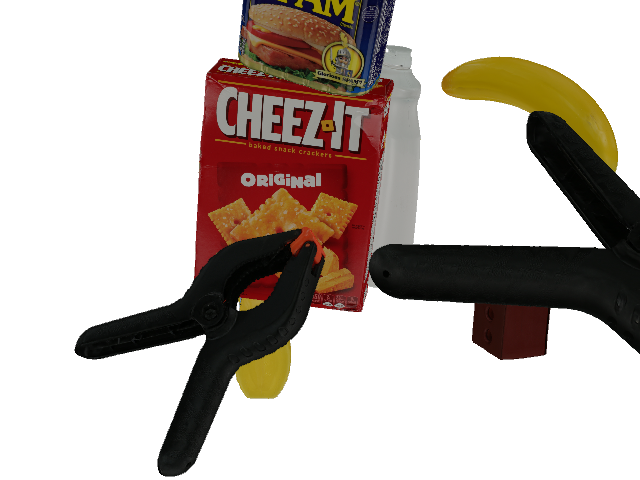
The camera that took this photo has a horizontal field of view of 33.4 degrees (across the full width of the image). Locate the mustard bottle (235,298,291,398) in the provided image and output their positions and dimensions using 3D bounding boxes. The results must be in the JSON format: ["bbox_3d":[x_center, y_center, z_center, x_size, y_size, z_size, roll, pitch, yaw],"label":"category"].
[{"bbox_3d":[-0.062,0.079,1.150,0.058,0.096,0.191,0,28,-3],"label":"mustard bottle"}]

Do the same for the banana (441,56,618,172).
[{"bbox_3d":[0.168,-0.104,0.842,0.037,0.070,0.198,3,32,-43],"label":"banana"}]

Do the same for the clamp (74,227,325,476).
[{"bbox_3d":[-0.062,0.063,0.664,0.171,0.120,0.039,-35,-26,2],"label":"clamp"}]

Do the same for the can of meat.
[{"bbox_3d":[-0.003,-0.149,0.695,0.102,0.084,0.057,20,40,12],"label":"can of meat"}]

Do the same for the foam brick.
[{"bbox_3d":[0.177,0.064,0.986,0.051,0.078,0.053,-6,19,-24],"label":"foam brick"}]

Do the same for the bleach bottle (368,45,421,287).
[{"bbox_3d":[0.071,-0.082,1.157,0.067,0.251,0.103,-5,24,-31],"label":"bleach bottle"}]

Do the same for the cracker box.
[{"bbox_3d":[-0.028,-0.048,0.984,0.164,0.214,0.072,8,22,5],"label":"cracker box"}]

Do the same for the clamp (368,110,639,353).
[{"bbox_3d":[0.138,0.016,0.489,0.210,0.036,0.164,32,49,32],"label":"clamp"}]
